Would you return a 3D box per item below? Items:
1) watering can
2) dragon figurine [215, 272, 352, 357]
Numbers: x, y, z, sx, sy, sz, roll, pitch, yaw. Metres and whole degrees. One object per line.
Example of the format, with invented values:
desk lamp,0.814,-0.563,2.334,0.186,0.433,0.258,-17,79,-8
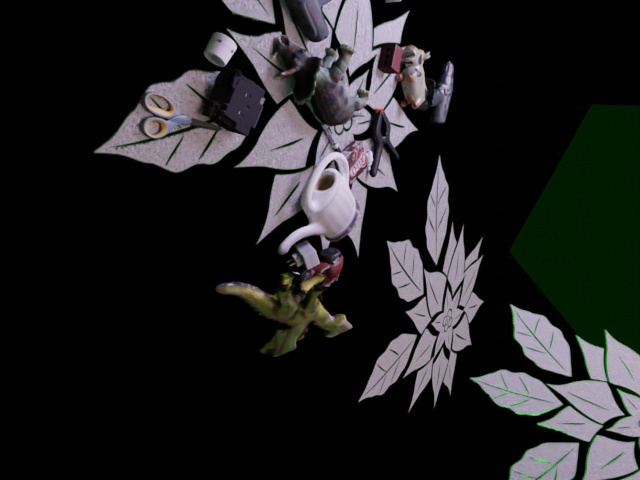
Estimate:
watering can,0.004,-0.070,1.396,0.104,0.353,0.220,11,-27,34
dragon figurine,-0.092,0.206,1.334,0.410,0.239,0.124,2,21,-28
